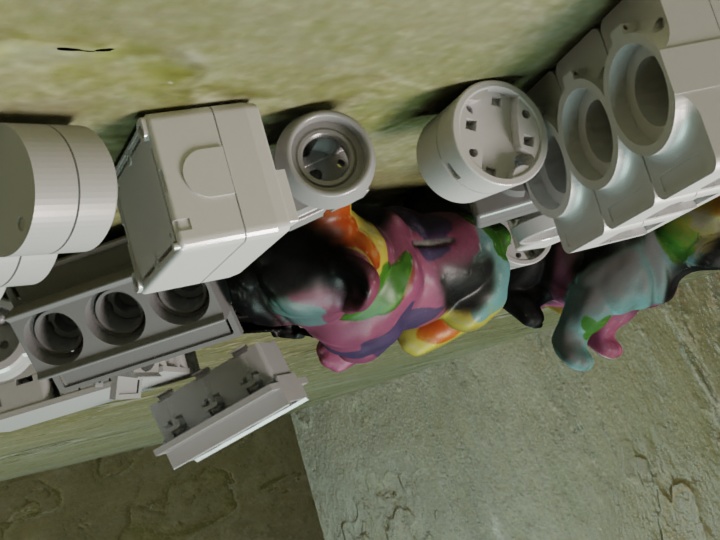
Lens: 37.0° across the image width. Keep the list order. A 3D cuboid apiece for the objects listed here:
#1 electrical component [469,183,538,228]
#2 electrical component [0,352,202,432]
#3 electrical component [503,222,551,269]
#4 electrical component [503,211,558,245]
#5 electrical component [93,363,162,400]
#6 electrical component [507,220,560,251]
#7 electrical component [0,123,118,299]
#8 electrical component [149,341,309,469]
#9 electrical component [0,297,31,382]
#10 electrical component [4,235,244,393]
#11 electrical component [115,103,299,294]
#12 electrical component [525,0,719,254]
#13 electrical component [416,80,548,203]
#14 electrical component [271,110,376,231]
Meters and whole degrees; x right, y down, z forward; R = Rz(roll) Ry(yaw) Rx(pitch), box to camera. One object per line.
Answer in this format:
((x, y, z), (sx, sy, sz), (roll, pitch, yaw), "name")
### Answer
((0.095, -0.062, 0.649), (0.066, 0.047, 0.076), (-17, 171, 4), "electrical component")
((-0.243, 0.084, 0.909), (0.186, 0.060, 0.105), (-17, 171, 6), "electrical component")
((0.126, -0.027, 0.900), (0.055, 0.055, 0.047), (-13, 174, -17), "electrical component")
((0.125, -0.052, 0.732), (0.078, 0.057, 0.058), (-10, 169, -36), "electrical component")
((-0.186, 0.056, 0.818), (0.064, 0.081, 0.042), (5, 176, 14), "electrical component")
((0.141, -0.048, 0.814), (0.076, 0.047, 0.083), (-8, 168, -42), "electrical component")
((-0.168, -0.017, 0.441), (0.138, 0.052, 0.074), (-24, 168, 40), "electrical component")
((-0.115, 0.113, 0.923), (0.121, 0.063, 0.079), (-31, 169, 16), "electrical component")
((-0.243, 0.049, 0.717), (0.138, 0.052, 0.073), (-14, 171, -14), "electrical component")
((-0.138, 0.016, 0.643), (0.121, 0.078, 0.063), (-18, -160, 12), "electrical component")
((-0.075, -0.030, 0.496), (0.061, 0.061, 0.096), (-12, 170, -26), "electrical component")
((0.137, -0.072, 0.526), (0.062, 0.089, 0.150), (-13, 171, -17), "electrical component")
((0.061, -0.064, 0.557), (0.055, 0.055, 0.047), (-12, 174, -25), "electrical component")
((-0.020, -0.049, 0.523), (0.066, 0.048, 0.055), (-26, 176, -15), "electrical component")
